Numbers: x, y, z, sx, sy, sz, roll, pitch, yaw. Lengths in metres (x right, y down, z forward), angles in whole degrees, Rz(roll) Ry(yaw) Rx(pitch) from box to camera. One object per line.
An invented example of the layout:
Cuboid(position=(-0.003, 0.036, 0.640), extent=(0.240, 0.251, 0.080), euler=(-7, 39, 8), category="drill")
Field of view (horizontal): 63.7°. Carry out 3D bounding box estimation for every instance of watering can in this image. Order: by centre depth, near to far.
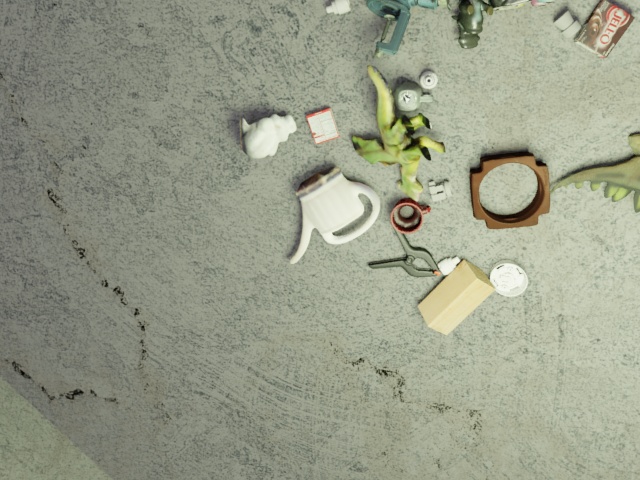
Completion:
Cuboid(position=(0.005, -0.077, 1.528), extent=(0.345, 0.105, 0.223), euler=(-29, 99, 18), category="watering can")

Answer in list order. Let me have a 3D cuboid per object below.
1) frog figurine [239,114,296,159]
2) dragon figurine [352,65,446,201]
Cuboid(position=(-0.147, -0.298, 1.487), extent=(0.159, 0.126, 0.134), euler=(-2, 141, 2), category="frog figurine")
Cuboid(position=(0.179, -0.270, 1.396), extent=(0.241, 0.125, 0.405), euler=(-17, 121, 47), category="dragon figurine")
